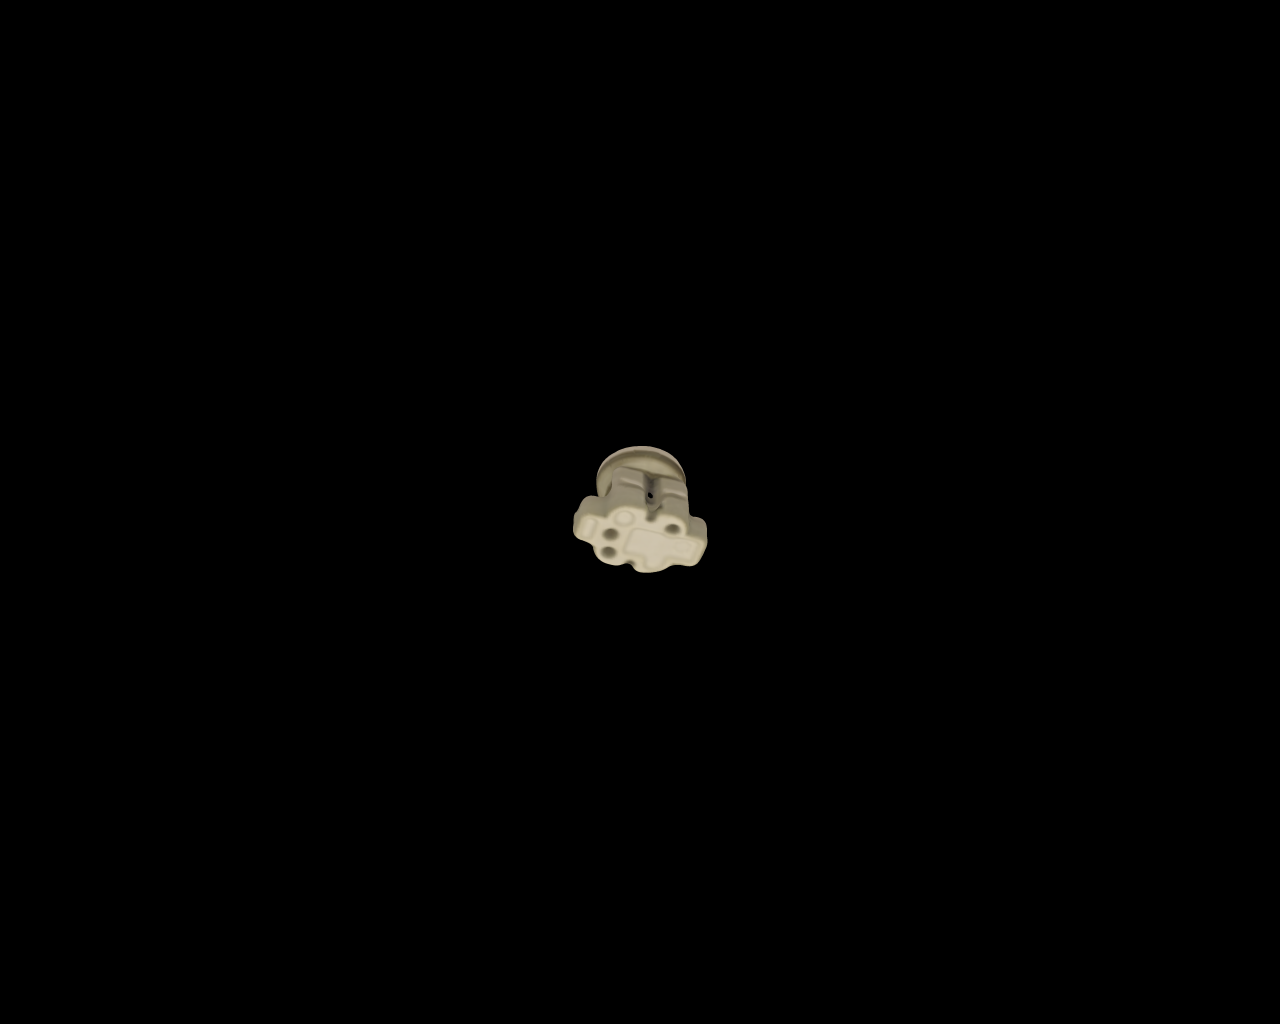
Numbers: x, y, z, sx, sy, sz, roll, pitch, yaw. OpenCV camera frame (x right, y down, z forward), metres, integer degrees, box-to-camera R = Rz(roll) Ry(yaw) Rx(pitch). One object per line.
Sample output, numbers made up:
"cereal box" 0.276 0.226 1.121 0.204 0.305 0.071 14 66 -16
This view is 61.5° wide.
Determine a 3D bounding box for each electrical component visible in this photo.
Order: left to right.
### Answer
"electrical component" 0.001 -0.003 0.650 0.078 0.057 0.057 13 -47 -12
